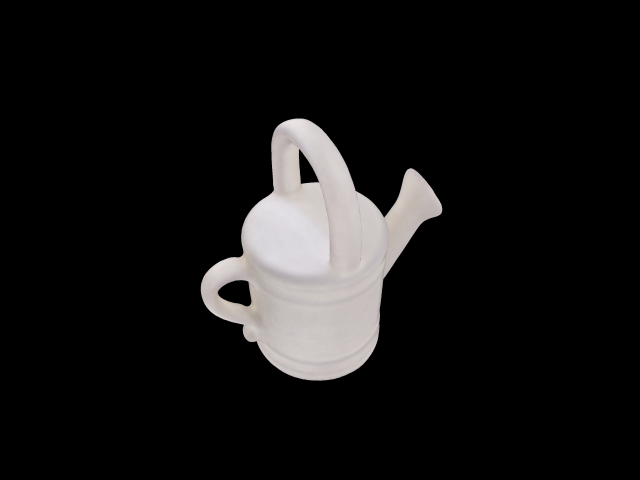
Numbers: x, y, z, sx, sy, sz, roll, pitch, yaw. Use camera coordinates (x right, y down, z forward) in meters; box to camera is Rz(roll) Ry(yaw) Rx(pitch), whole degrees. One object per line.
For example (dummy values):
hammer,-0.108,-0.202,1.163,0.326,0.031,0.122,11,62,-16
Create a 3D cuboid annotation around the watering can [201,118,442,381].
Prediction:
watering can,0.003,0.000,0.401,0.100,0.194,0.173,32,53,28
